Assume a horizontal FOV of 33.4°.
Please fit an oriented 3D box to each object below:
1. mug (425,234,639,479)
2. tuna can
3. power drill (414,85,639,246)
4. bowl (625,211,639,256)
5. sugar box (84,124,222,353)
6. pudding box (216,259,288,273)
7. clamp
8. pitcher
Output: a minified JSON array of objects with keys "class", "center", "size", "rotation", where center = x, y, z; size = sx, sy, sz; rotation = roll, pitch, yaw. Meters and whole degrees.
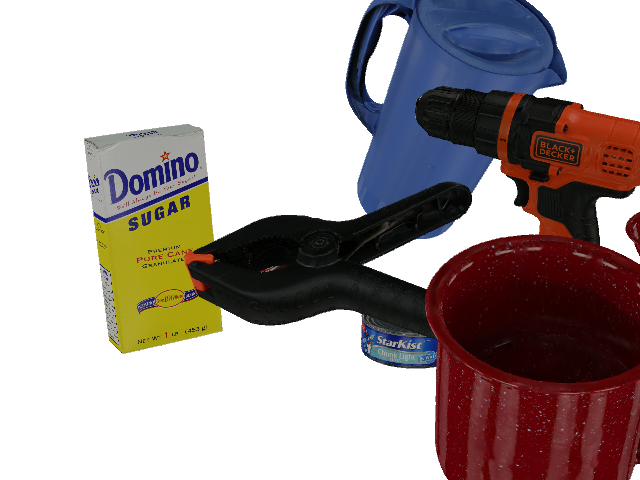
[{"class":"mug","center":[0.098,0.058,0.419],"size":[0.117,0.081,0.093],"rotation":[8,37,14]},{"class":"tuna can","center":[0.078,0.084,0.949],"size":[0.086,0.034,0.086],"rotation":[2,14,-1]},{"class":"power drill","center":[0.154,-0.021,0.816],"size":[0.185,0.188,0.057],"rotation":[16,34,25]},{"class":"bowl","center":[0.407,0.013,1.135],"size":[0.162,0.055,0.162],"rotation":[-3,23,1]},{"class":"sugar box","center":[-0.137,-0.003,0.886],"size":[0.093,0.176,0.048],"rotation":[-12,19,-25]},{"class":"pudding box","center":[-0.048,0.033,1.112],"size":[0.113,0.039,0.090],"rotation":[-23,28,-29]},{"class":"clamp","center":[0.008,0.020,0.599],"size":[0.171,0.039,0.120],"rotation":[-12,33,6]},{"class":"pitcher","center":[0.107,-0.120,1.013],"size":[0.144,0.149,0.243],"rotation":[-12,-35,-28]}]
